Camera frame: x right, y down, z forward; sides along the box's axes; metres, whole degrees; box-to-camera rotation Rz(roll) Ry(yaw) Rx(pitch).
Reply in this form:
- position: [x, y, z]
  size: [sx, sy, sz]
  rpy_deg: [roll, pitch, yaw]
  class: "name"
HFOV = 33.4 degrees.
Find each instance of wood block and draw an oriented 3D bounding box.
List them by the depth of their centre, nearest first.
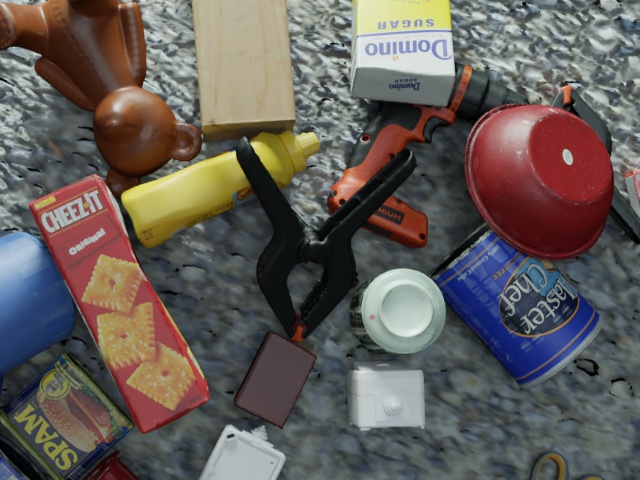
- position: [-0.077, -0.205, 1.021]
  size: [0.090, 0.091, 0.206]
  rpy_deg: [-4, 86, -5]
  class: "wood block"

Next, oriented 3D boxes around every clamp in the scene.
- position: [-0.017, -0.002, 0.984]
  size: [0.164, 0.036, 0.210]
  rpy_deg: [10, 116, -17]
  class: "clamp"
- position: [0.245, -0.065, 1.065]
  size: [0.120, 0.039, 0.171]
  rpy_deg: [-13, 79, -5]
  class: "clamp"

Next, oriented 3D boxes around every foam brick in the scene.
- position: [-0.043, 0.132, 1.015]
  size: [0.051, 0.053, 0.078]
  rpy_deg: [26, 84, -3]
  class: "foam brick"

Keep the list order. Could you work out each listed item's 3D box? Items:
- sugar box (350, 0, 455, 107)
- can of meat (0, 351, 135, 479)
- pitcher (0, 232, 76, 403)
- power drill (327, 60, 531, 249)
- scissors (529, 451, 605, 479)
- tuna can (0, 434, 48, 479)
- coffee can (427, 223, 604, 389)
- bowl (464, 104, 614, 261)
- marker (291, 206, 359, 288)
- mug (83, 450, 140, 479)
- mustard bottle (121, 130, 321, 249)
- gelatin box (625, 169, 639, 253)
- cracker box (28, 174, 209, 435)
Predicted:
- position: [0.077, -0.207, 1.017]
  size: [0.093, 0.048, 0.176]
  rpy_deg: [4, 51, -5]
  class: "sugar box"
- position: [-0.235, 0.167, 0.992]
  size: [0.084, 0.057, 0.102]
  rpy_deg: [-43, 90, -10]
  class: "can of meat"
- position: [-0.336, 0.097, 0.922]
  size: [0.242, 0.149, 0.145]
  rpy_deg: [-28, 59, -32]
  class: "pitcher"
- position: [0.099, -0.090, 1.046]
  size: [0.184, 0.057, 0.187]
  rpy_deg: [21, 81, 1]
  class: "power drill"
- position: [0.238, 0.306, 1.023]
  size: [0.096, 0.016, 0.202]
  rpy_deg: [6, 71, -13]
  class: "scissors"
- position: [-0.282, 0.213, 0.969]
  size: [0.086, 0.086, 0.033]
  rpy_deg: [45, 81, 0]
  class: "tuna can"
- position: [0.184, 0.057, 1.016]
  size: [0.102, 0.103, 0.140]
  rpy_deg: [-42, 90, -7]
  class: "coffee can"
- position: [0.216, -0.065, 0.986]
  size: [0.162, 0.055, 0.162]
  rpy_deg: [9, 66, -21]
  class: "bowl"
- position: [-0.007, 0.001, 1.046]
  size: [0.020, 0.020, 0.121]
  rpy_deg: [-45, 91, -7]
  class: "marker"
- position: [-0.197, 0.261, 0.978]
  size: [0.117, 0.093, 0.081]
  rpy_deg: [-41, 96, 23]
  class: "mug"
- position: [-0.089, -0.055, 1.004]
  size: [0.191, 0.096, 0.058]
  rpy_deg: [-24, 86, -7]
  class: "mustard bottle"
- position: [0.354, -0.032, 1.076]
  size: [0.073, 0.030, 0.089]
  rpy_deg: [-10, 86, -6]
  class: "gelatin box"
- position: [-0.174, 0.059, 0.952]
  size: [0.072, 0.164, 0.214]
  rpy_deg: [-26, 88, -9]
  class: "cracker box"
